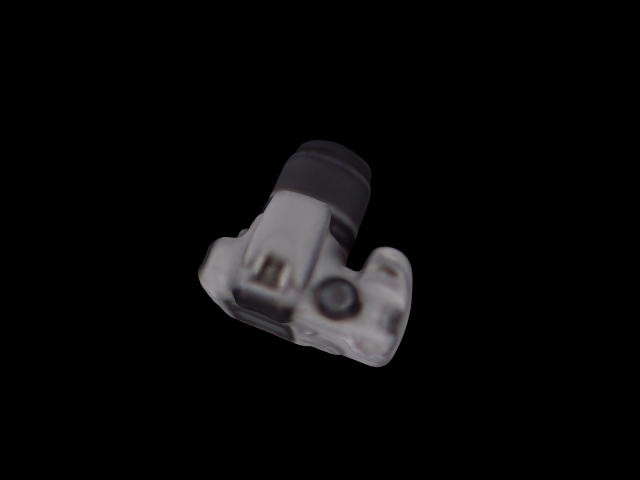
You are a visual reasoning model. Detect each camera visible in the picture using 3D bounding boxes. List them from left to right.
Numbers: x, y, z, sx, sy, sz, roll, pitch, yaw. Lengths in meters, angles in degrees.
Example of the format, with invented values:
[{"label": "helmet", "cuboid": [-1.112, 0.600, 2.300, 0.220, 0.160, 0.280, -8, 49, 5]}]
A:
[{"label": "camera", "cuboid": [0.004, 0.001, 0.400, 0.143, 0.101, 0.137, 19, 70, 7]}]
